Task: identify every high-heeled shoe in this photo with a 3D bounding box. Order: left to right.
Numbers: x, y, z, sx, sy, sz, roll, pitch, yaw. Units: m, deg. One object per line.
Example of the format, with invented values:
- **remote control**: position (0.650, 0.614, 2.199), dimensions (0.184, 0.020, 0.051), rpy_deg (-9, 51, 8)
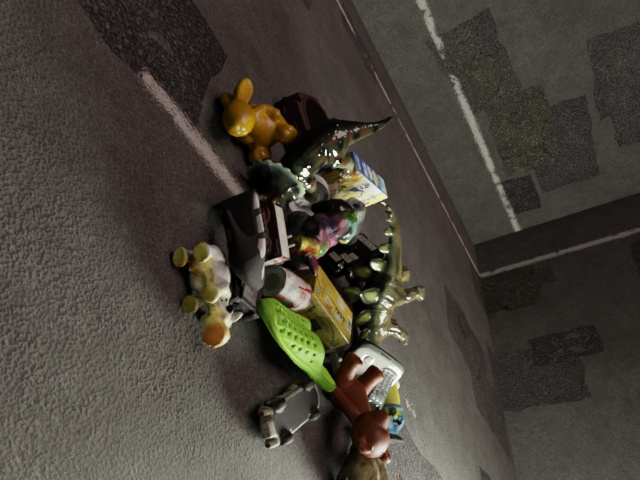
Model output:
- **high-heeled shoe**: position (-0.130, -0.007, 0.973), dimensions (0.249, 0.086, 0.145), rpy_deg (-93, 162, -76)

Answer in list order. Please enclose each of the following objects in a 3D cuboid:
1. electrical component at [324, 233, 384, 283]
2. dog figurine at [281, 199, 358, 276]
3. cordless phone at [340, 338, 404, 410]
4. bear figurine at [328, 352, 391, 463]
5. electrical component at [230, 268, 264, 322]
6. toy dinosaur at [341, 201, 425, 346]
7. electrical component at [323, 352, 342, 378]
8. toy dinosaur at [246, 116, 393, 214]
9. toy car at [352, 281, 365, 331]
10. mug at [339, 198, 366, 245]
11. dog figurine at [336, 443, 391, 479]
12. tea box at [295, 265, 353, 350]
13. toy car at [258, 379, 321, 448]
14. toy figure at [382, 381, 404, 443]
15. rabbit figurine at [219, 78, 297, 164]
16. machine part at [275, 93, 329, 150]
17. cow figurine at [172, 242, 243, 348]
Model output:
- **electrical component**: position (0.079, 0.045, 1.362), dimensions (0.115, 0.134, 0.058), rpy_deg (45, -30, 46)
- **dog figurine**: position (-0.002, -0.004, 1.186), dimensions (0.219, 0.192, 0.108), rpy_deg (-90, 160, -71)
- **cordless phone**: position (0.100, 0.338, 1.256), dimensions (0.146, 0.089, 0.184), rpy_deg (37, 66, -21)
- **bear figurine**: position (0.096, 0.345, 1.103), dimensions (0.120, 0.132, 0.196), rpy_deg (36, 4, -33)
- **electrical component**: position (-0.139, 0.081, 0.966), dimensions (0.074, 0.048, 0.119), rpy_deg (54, 30, -36)
- **toy dinosaur**: position (0.156, 0.129, 1.324), dimensions (0.198, 0.105, 0.470), rpy_deg (-3, 111, -33)
- **electrical component**: position (0.028, 0.284, 1.204), dimensions (0.094, 0.021, 0.063), rpy_deg (22, 53, -61)
- **toy dinosaur**: position (-0.006, -0.186, 1.170), dimensions (0.131, 0.405, 0.192), rpy_deg (45, -3, 14)
- **toy car**: position (0.119, 0.158, 1.473), dimensions (0.089, 0.053, 0.202), rpy_deg (32, 44, -50)
- **mug**: position (0.064, -0.058, 1.331), dimensions (0.110, 0.107, 0.081), rpy_deg (39, 43, 13)
- **dog figurine**: position (0.080, 0.451, 1.115), dimensions (0.172, 0.121, 0.191), rpy_deg (51, 15, -43)
- **tea box**: position (0.004, 0.152, 1.198), dimensions (0.169, 0.068, 0.098), rpy_deg (56, 26, -27)
- **toy car**: position (-0.054, 0.306, 0.965), dimensions (0.201, 0.056, 0.073), rpy_deg (-7, 85, -66)
- **toy figure**: position (0.162, 0.406, 1.331), dimensions (0.089, 0.082, 0.180), rpy_deg (45, 36, -49)
- **rabbit figurine**: position (-0.145, -0.256, 1.131), dimensions (0.173, 0.122, 0.162), rpy_deg (-12, 78, -66)
- **machine part**: position (-0.030, -0.290, 1.459), dimensions (0.201, 0.087, 0.201), rpy_deg (-14, 84, -68)
- **cow figurine**: position (-0.172, 0.088, 0.866), dimensions (0.098, 0.068, 0.167), rpy_deg (12, 61, -70)
